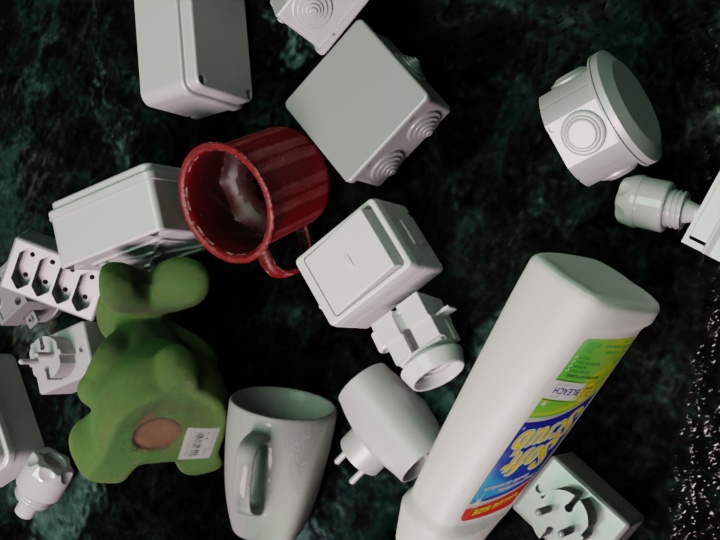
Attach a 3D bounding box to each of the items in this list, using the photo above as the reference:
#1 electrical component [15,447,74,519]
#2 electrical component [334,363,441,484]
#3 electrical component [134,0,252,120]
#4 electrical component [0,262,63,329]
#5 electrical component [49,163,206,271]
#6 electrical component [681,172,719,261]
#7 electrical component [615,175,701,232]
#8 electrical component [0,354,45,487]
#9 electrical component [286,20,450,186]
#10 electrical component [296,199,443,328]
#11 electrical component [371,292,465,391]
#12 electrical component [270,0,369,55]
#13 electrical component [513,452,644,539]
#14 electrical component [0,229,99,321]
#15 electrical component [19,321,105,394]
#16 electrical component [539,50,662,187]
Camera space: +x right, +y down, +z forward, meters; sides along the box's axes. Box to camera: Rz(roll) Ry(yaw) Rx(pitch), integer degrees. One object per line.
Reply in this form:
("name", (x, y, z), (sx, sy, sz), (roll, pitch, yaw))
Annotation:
("electrical component", (-0.283, 0.191, 0.948), (0.043, 0.043, 0.062), (41, 107, 26))
("electrical component", (0.013, 0.123, 0.785), (0.079, 0.044, 0.077), (-48, 66, 18))
("electrical component", (-0.135, -0.187, 0.876), (0.057, 0.078, 0.113), (-10, 81, 31))
("electrical component", (-0.297, 0.022, 0.962), (0.048, 0.055, 0.066), (-39, 68, 21))
("electrical component", (-0.172, -0.038, 0.867), (0.109, 0.109, 0.056), (-18, 80, 27))
("electrical component", (0.262, -0.052, 0.647), (0.079, 0.063, 0.121), (32, 101, 28))
("electrical component", (0.199, -0.041, 0.698), (0.061, 0.035, 0.035), (15, 93, 28))
("electrical component", (-0.346, 0.138, 0.980), (0.078, 0.057, 0.113), (-32, 71, 24))
("electrical component", (0.007, -0.122, 0.806), (0.099, 0.048, 0.099), (-46, 66, 18))
("electrical component", (0.000, 0.000, 0.793), (0.096, 0.061, 0.061), (-38, 69, 21))
("electrical component", (0.045, 0.053, 0.772), (0.066, 0.048, 0.055), (-38, 61, 22))
("electrical component", (-0.025, -0.222, 0.809), (0.099, 0.048, 0.099), (-48, 29, 18))
("electrical component", (0.135, 0.158, 0.694), (0.066, 0.077, 0.047), (42, 106, 26))
("electrical component", (-0.255, 0.000, 0.930), (0.083, 0.075, 0.047), (21, 102, -6))
("electrical component", (-0.257, 0.076, 0.923), (0.066, 0.077, 0.047), (-22, 75, 26))
("electrical component", (0.158, -0.098, 0.701), (0.051, 0.080, 0.080), (-28, 73, 31))
